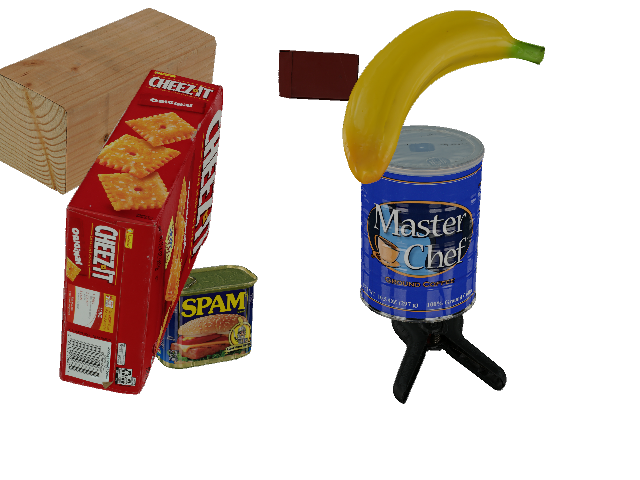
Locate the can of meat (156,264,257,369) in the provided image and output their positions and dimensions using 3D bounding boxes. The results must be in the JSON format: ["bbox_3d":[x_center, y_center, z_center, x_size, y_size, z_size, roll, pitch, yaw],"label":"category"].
[{"bbox_3d":[-0.116,0.076,1.069,0.101,0.084,0.058,-6,20,-29],"label":"can of meat"}]

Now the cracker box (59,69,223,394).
[{"bbox_3d":[-0.135,-0.011,0.835,0.072,0.164,0.213,13,35,2],"label":"cracker box"}]

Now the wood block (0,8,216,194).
[{"bbox_3d":[-0.198,-0.137,1.003,0.090,0.091,0.205,27,39,22],"label":"wood block"}]

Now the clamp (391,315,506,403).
[{"bbox_3d":[0.133,0.106,1.161,0.120,0.171,0.039,4,-45,-6],"label":"clamp"}]

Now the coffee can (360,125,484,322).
[{"bbox_3d":[0.085,-0.016,0.910,0.103,0.140,0.103,-1,25,0],"label":"coffee can"}]

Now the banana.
[{"bbox_3d":[0.065,-0.102,0.665,0.070,0.037,0.197,32,50,25],"label":"banana"}]

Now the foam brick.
[{"bbox_3d":[-0.002,-0.179,1.161,0.078,0.051,0.053,0,11,-17],"label":"foam brick"}]
